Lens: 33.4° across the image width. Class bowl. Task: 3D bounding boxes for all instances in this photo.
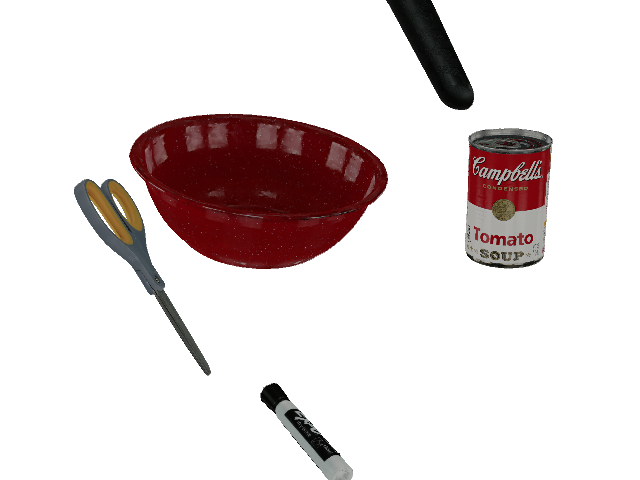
[{"bbox_3d":[-0.040,-0.027,0.677,0.162,0.055,0.162,6,26,-3],"label":"bowl"}]

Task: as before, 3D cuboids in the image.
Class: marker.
[{"bbox_3d":[-0.014,0.147,0.825,0.020,0.020,0.121,0,26,-33],"label":"marker"}]

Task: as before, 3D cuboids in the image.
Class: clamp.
[{"bbox_3d":[0.052,-0.195,0.750,0.210,0.164,0.036,26,-25,-11],"label":"clamp"}]

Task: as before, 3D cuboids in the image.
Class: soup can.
[{"bbox_3d":[0.155,-0.036,0.887,0.068,0.102,0.068,-1,21,0],"label":"soup can"}]

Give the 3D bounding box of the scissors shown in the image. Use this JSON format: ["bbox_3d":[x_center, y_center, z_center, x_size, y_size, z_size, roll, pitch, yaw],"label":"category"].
[{"bbox_3d":[-0.152,0.023,0.958,0.016,0.201,0.096,-29,21,14],"label":"scissors"}]
